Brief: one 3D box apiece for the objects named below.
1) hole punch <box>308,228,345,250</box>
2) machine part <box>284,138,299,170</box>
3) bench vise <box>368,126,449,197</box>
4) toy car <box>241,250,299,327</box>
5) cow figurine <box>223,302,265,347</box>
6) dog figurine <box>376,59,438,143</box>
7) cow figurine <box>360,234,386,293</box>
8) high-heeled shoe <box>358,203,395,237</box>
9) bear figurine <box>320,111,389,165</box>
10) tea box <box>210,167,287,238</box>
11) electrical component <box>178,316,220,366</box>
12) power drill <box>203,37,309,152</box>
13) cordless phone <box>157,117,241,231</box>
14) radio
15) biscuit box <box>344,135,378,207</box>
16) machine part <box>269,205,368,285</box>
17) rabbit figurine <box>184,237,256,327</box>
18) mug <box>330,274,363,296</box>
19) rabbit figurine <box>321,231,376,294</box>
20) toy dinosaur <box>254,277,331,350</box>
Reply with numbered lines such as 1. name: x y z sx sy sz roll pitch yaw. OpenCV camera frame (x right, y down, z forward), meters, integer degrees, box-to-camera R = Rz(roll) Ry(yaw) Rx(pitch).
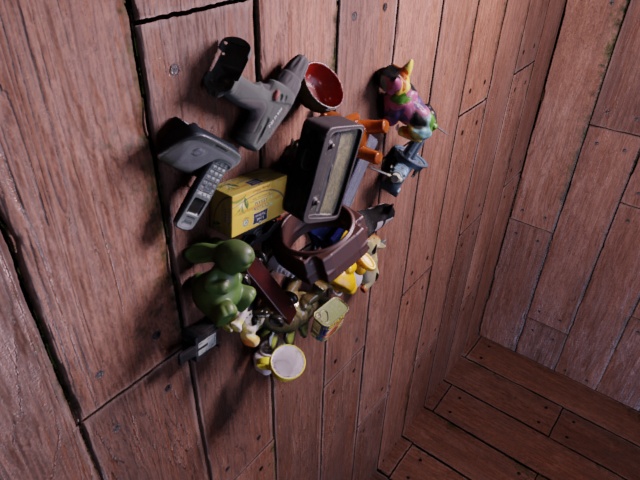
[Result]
1. hole punch: 0.035 -0.030 1.458 0.142 0.092 0.115 -58 154 -20
2. machine part: -0.017 -0.168 1.278 0.079 0.079 0.243 -62 152 -6
3. bench vise: 0.268 -0.253 1.613 0.240 0.129 0.223 -59 163 25
4. toy car: -0.121 0.114 1.224 0.202 0.053 0.089 55 45 -30
5. cow figurine: -0.181 0.163 1.220 0.167 0.068 0.098 55 52 -27
6. dog figurine: 0.235 -0.377 1.441 0.108 0.192 0.219 -51 164 -12
7. cow figurine: 0.152 0.061 1.717 0.127 0.086 0.194 -40 140 -28
8. high-heeled shoe: 0.137 -0.043 1.661 0.249 0.086 0.145 -32 173 -17
9. bear figurine: 0.072 -0.260 1.308 0.195 0.132 0.120 6 98 -65
10. tea box: -0.149 -0.083 1.136 0.169 0.068 0.098 -32 137 -46
11. electrical component: -0.276 0.228 1.183 0.119 0.048 0.074 -33 137 -43
12. power drill: -0.120 -0.299 1.027 0.232 0.086 0.207 -62 158 -1
13. cordless phone: -0.238 -0.111 0.962 0.184 0.089 0.146 -62 151 3
14. radio: 0.006 -0.152 1.174 0.131 0.073 0.229 -14 125 -49
15. biscuit box: 0.085 -0.192 1.442 0.062 0.059 0.202 21 94 -60
16. machine part: -0.003 -0.004 1.280 0.201 0.202 0.087 -37 137 -23
17. rabbit figurine: -0.190 0.059 1.090 0.121 0.159 0.170 -22 148 -53
18. mug: 0.061 0.109 1.619 0.109 0.081 0.107 -55 137 -5
19. rabbit figurine: 0.076 0.057 1.515 0.122 0.162 0.173 147 -42 -64
20. toy dinosaur: -0.070 0.184 1.437 0.471 0.105 0.198 -3 122 -48
